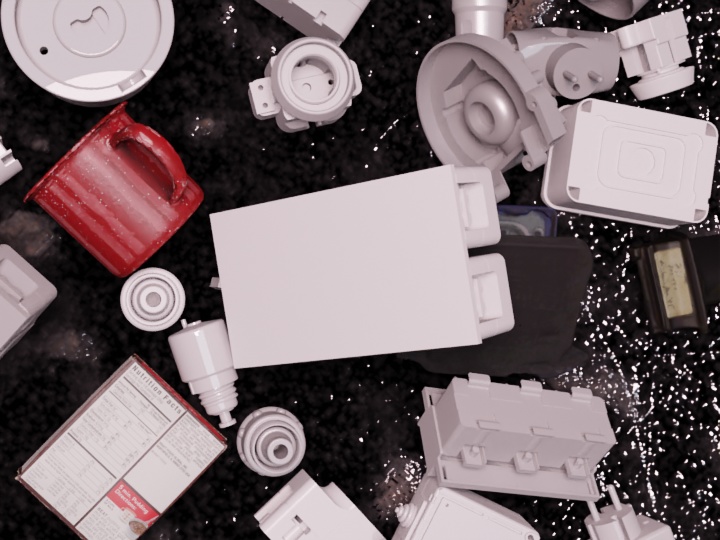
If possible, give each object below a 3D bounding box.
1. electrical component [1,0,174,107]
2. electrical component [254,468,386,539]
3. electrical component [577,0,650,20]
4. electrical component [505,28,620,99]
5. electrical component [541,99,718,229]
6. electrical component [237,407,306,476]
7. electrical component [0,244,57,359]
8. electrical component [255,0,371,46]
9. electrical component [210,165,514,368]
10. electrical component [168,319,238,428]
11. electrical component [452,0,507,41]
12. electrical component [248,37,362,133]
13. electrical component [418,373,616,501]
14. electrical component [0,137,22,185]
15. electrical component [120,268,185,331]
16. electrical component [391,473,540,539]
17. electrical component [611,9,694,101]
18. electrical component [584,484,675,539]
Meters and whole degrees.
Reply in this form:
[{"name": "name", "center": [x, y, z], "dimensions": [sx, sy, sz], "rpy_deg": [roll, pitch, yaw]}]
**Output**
[{"name": "electrical component", "center": [-0.179, -0.160, 0.717], "dimensions": [0.108, 0.060, 0.108], "rpy_deg": [0, 89, -11]}, {"name": "electrical component", "center": [-0.021, 0.186, 0.745], "dimensions": [0.056, 0.050, 0.089], "rpy_deg": [-43, 97, -9]}, {"name": "electrical component", "center": [0.178, -0.230, 0.775], "dimensions": [0.099, 0.099, 0.064], "rpy_deg": [40, 88, -8]}, {"name": "electrical component", "center": [0.150, -0.146, 0.776], "dimensions": [0.077, 0.079, 0.043], "rpy_deg": [-2, 114, -11]}, {"name": "electrical component", "center": [0.196, -0.077, 0.793], "dimensions": [0.113, 0.057, 0.078], "rpy_deg": [9, 87, -11]}, {"name": "electrical component", "center": [-0.058, 0.120, 0.734], "dimensions": [0.048, 0.062, 0.048], "rpy_deg": [0, 89, -11]}, {"name": "electrical component", "center": [-0.281, 0.000, 0.681], "dimensions": [0.150, 0.061, 0.089], "rpy_deg": [43, 106, -7]}, {"name": "electrical component", "center": [-0.037, -0.204, 0.752], "dimensions": [0.089, 0.050, 0.055], "rpy_deg": [33, 83, -9]}, {"name": "electrical component", "center": [0.000, 0.000, 0.698], "dimensions": [0.186, 0.060, 0.105], "rpy_deg": [-9, 90, 33]}, {"name": "electrical component", "center": [-0.103, 0.069, 0.737], "dimensions": [0.040, 0.040, 0.078], "rpy_deg": [-19, 93, -11]}, {"name": "electrical component", "center": [0.087, -0.177, 0.783], "dimensions": [0.040, 0.040, 0.046], "rpy_deg": [-1, 94, -12]}, {"name": "electrical component", "center": [-0.036, -0.129, 0.747], "dimensions": [0.078, 0.057, 0.058], "rpy_deg": [-15, 91, -11]}, {"name": "electrical component", "center": [0.111, 0.114, 0.754], "dimensions": [0.121, 0.063, 0.078], "rpy_deg": [9, 45, -18]}, {"name": "electrical component", "center": [-0.253, -0.067, 0.711], "dimensions": [0.046, 0.040, 0.040], "rpy_deg": [-38, 96, -16]}, {"name": "electrical component", "center": [-0.139, 0.020, 0.720], "dimensions": [0.043, 0.062, 0.043], "rpy_deg": [0, 89, -11]}, {"name": "electrical component", "center": [0.066, 0.186, 0.757], "dimensions": [0.096, 0.061, 0.061], "rpy_deg": [27, 89, -8]}, {"name": "electrical component", "center": [0.221, -0.159, 0.804], "dimensions": [0.066, 0.048, 0.055], "rpy_deg": [-24, 99, -38]}, {"name": "electrical component", "center": [0.189, 0.197, 0.790], "dimensions": [0.066, 0.047, 0.076], "rpy_deg": [-22, 93, -12]}]
